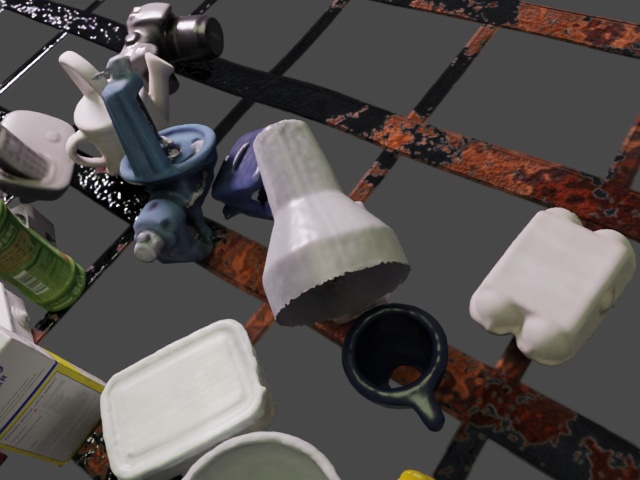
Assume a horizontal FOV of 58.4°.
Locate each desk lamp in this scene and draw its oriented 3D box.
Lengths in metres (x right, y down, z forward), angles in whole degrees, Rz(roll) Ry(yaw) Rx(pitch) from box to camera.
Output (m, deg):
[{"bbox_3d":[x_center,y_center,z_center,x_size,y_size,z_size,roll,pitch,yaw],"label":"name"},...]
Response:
[{"bbox_3d":[0.005,0.002,0.543,0.118,0.214,0.203,-23,54,2],"label":"desk lamp"}]

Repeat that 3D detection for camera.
[{"bbox_3d":[-0.230,-0.308,0.892,0.136,0.101,0.143,2,58,19],"label":"camera"}]

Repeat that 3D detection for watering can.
[{"bbox_3d":[-0.266,-0.175,0.759,0.100,0.194,0.173,13,63,25],"label":"watering can"}]

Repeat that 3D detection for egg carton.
[{"bbox_3d":[0.219,0.042,0.538,0.107,0.069,0.150,31,71,32],"label":"egg carton"}]

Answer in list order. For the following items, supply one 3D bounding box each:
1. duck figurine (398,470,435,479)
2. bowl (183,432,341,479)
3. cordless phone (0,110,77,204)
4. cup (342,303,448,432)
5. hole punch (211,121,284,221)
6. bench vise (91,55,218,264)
[{"bbox_3d":[0.067,0.232,0.451,0.077,0.086,0.104,9,61,23],"label":"duck figurine"},{"bbox_3d":[-0.045,0.253,0.480,0.167,0.075,0.167,-8,56,13],"label":"bowl"},{"bbox_3d":[-0.431,-0.151,0.801,0.094,0.185,0.147,-17,54,7],"label":"cordless phone"},{"bbox_3d":[0.079,0.125,0.512,0.091,0.095,0.117,-30,54,-3],"label":"cup"},{"bbox_3d":[-0.082,-0.086,0.705,0.100,0.091,0.109,9,61,23],"label":"hole punch"},{"bbox_3d":[-0.178,-0.087,0.656,0.121,0.220,0.207,-21,54,4],"label":"bench vise"}]
